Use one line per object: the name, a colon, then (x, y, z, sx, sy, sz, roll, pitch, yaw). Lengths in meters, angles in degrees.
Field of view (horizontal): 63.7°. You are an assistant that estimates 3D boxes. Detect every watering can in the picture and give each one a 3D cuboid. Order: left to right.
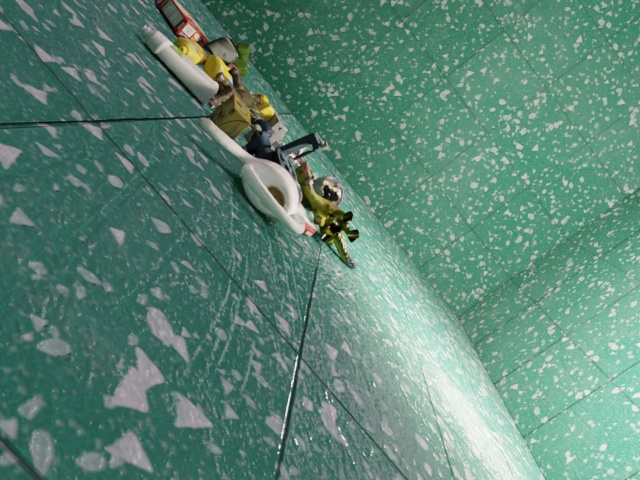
watering can: (-0.148, -0.159, 1.255, 0.347, 0.103, 0.226, 51, 10, -5)

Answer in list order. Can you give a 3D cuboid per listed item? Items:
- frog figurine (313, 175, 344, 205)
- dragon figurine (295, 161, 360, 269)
frog figurine: (0.025, -0.187, 2.033, 0.161, 0.123, 0.136, -124, -154, -73)
dragon figurine: (0.005, -0.083, 1.642, 0.247, 0.123, 0.401, 50, -13, 39)
